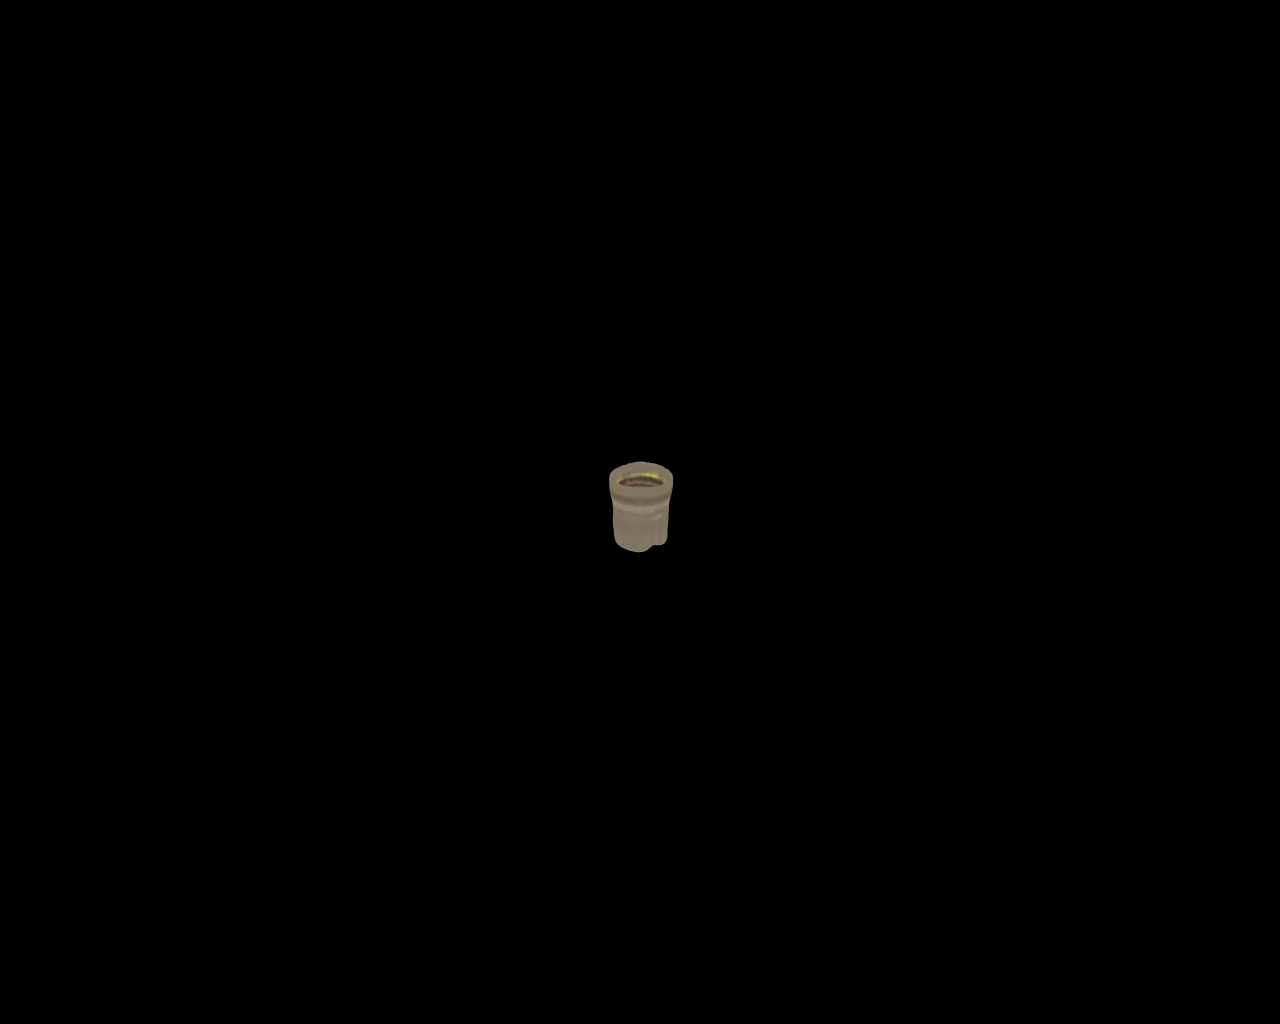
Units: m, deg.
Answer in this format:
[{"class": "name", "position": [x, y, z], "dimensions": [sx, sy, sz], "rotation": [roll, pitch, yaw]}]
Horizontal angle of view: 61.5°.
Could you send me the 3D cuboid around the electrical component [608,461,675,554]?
[{"class": "electrical component", "position": [0.001, -0.003, 0.650], "dimensions": [0.040, 0.046, 0.040], "rotation": [0, 25, 0]}]
